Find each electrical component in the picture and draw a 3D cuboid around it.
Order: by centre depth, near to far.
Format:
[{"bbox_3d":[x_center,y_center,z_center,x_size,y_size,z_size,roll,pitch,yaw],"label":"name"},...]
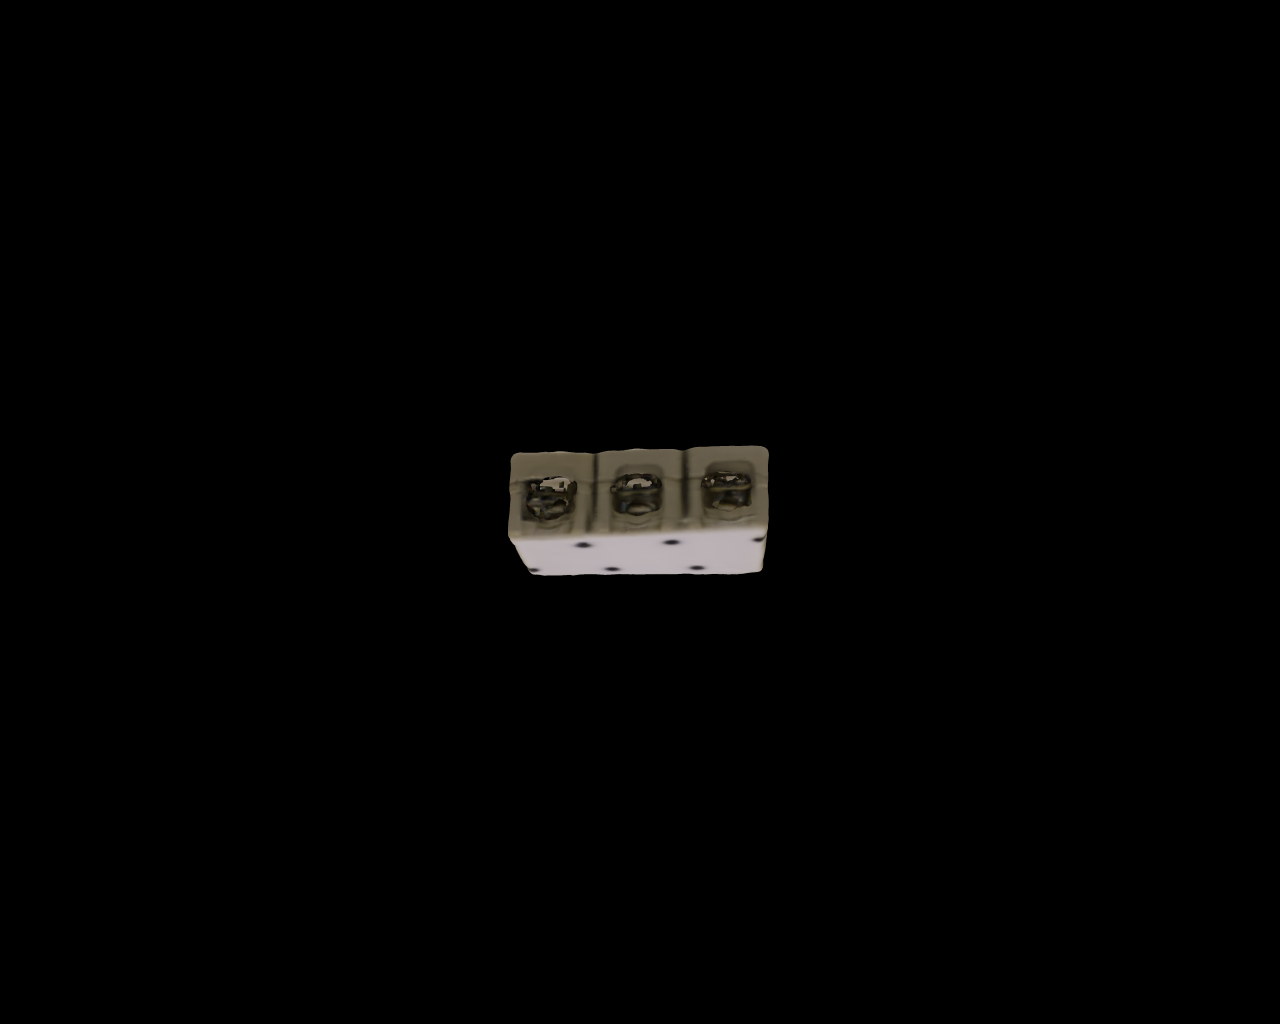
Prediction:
[{"bbox_3d":[0.001,-0.003,0.650,0.150,0.062,0.089,-1,-19,2],"label":"electrical component"}]
